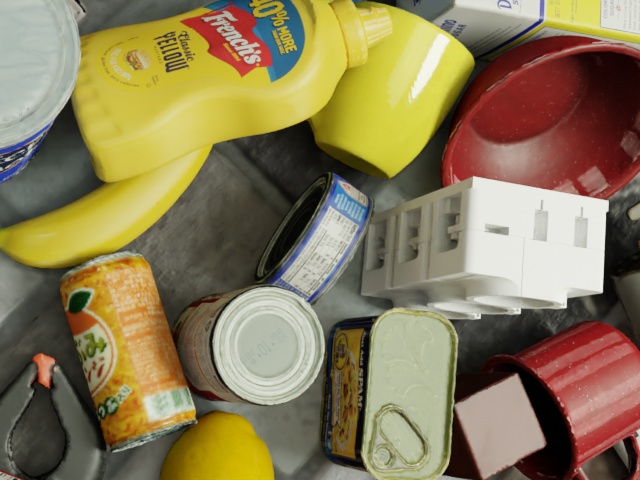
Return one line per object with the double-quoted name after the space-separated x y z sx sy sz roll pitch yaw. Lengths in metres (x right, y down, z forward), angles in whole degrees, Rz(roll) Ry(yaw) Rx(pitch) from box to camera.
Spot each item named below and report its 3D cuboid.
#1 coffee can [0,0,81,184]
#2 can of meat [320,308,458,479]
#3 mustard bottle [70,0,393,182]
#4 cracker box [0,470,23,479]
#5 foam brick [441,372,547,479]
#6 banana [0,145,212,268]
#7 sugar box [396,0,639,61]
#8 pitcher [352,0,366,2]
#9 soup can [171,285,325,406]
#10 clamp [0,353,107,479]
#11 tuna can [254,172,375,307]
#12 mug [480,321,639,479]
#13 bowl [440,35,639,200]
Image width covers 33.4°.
-0.189 -0.086 0.570 0.102 0.140 0.103 2 83 -20 "coffee can"
0.039 0.096 0.663 0.057 0.084 0.102 8 81 -20 "can of meat"
-0.049 -0.101 0.623 0.191 0.058 0.096 -18 51 -8 "mustard bottle"
-0.219 0.188 0.541 0.213 0.072 0.164 23 82 -5 "cracker box"
0.098 0.118 0.686 0.053 0.078 0.051 -22 90 -21 "foam brick"
-0.116 -0.042 0.647 0.197 0.037 0.069 -40 97 -20 "banana"
0.149 -0.151 0.727 0.176 0.093 0.048 8 81 -20 "sugar box"
0.006 -0.277 0.673 0.149 0.144 0.243 -2 88 18 "pitcher"
-0.045 0.062 0.627 0.068 0.102 0.068 2 83 -20 "soup can"
-0.155 0.154 0.610 0.120 0.039 0.171 15 83 -18 "clamp"
-0.004 0.001 0.657 0.033 0.086 0.086 34 74 -12 "tuna can"
0.171 0.114 0.704 0.081 0.093 0.117 -22 74 -26 "mug"
0.148 -0.080 0.710 0.161 0.162 0.055 -1 46 -20 "bowl"
